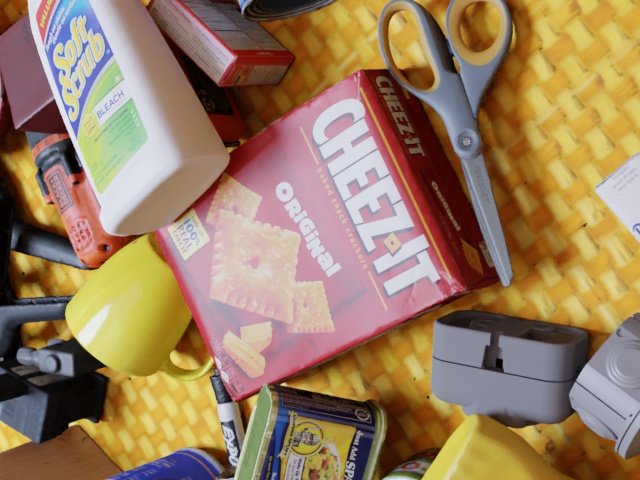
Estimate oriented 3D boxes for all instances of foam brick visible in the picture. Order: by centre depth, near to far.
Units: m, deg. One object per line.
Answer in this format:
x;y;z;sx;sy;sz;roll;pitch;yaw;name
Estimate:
-0.206;-0.127;0.815;0.053;0.051;0.078;-27;72;32;foam brick

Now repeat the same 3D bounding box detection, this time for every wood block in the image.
-0.262;0.238;0.872;0.091;0.205;0.090;39;115;21;wood block

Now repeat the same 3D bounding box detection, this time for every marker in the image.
-0.067;0.160;0.850;0.020;0.020;0.121;-12;91;33;marker

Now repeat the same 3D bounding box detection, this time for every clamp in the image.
-0.282;0.042;0.916;0.172;0.039;0.120;-32;79;31;clamp
-0.297;0.009;0.960;0.210;0.036;0.165;43;117;16;clamp

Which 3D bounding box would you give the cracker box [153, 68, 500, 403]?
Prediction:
-0.005;0.001;0.756;0.214;0.072;0.164;-29;82;31;cracker box

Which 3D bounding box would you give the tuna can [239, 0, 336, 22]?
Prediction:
-0.017;-0.181;0.727;0.086;0.086;0.034;-20;86;33;tuna can

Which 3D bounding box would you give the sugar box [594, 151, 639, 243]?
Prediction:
0.236;0.022;0.595;0.048;0.093;0.176;-42;75;28;sugar box

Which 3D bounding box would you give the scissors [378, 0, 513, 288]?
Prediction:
0.108;-0.079;0.687;0.096;0.016;0.202;-32;78;12;scissors

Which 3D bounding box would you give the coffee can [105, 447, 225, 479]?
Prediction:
-0.142;0.230;0.825;0.103;0.140;0.103;12;108;42;coffee can

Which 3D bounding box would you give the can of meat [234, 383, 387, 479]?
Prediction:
-0.010;0.156;0.747;0.083;0.057;0.102;13;96;-15;can of meat

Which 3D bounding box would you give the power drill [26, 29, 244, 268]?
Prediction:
-0.158;-0.094;0.847;0.188;0.057;0.184;-33;77;33;power drill

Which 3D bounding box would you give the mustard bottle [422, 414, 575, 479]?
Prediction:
0.155;0.195;0.673;0.191;0.058;0.096;30;107;1;mustard bottle

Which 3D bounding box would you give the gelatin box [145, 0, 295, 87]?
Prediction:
-0.073;-0.148;0.774;0.089;0.073;0.030;44;117;19;gelatin box

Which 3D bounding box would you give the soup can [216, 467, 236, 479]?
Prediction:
-0.031;0.218;0.807;0.069;0.068;0.102;-19;88;33;soup can

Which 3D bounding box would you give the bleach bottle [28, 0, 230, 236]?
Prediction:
-0.160;-0.134;0.759;0.103;0.067;0.251;-40;72;34;bleach bottle

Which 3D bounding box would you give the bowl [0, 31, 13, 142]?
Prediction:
-0.315;-0.137;0.937;0.162;0.055;0.162;5;100;31;bowl
